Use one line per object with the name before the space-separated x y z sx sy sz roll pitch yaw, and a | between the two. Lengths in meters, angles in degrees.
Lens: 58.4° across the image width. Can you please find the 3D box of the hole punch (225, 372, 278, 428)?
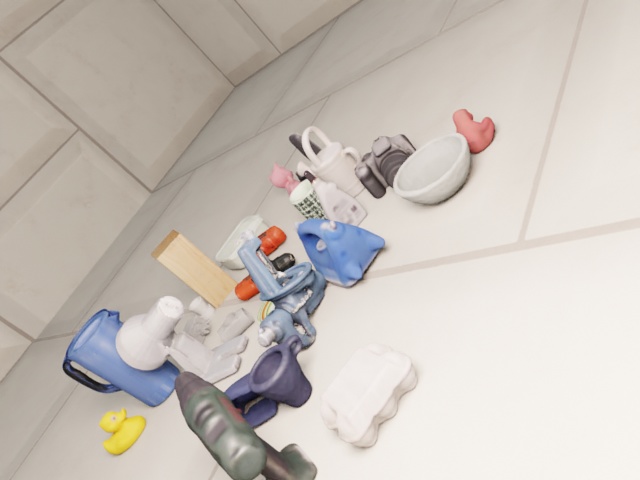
hole punch | -0.137 0.277 1.031 0.108 0.091 0.101 -35 27 20

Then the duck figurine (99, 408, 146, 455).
duck figurine | -0.462 0.429 1.302 0.104 0.086 0.077 -46 25 -3

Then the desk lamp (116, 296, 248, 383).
desk lamp | -0.302 0.218 1.230 0.203 0.214 0.118 -30 28 28

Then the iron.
iron | 0.011 0.004 1.167 0.119 0.142 0.257 -53 26 -17

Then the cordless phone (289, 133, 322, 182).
cordless phone | -0.025 -0.212 1.505 0.147 0.185 0.094 -5 46 54

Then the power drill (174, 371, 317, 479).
power drill | -0.110 0.290 0.828 0.076 0.209 0.229 -50 25 -12

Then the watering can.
watering can | 0.018 -0.189 1.391 0.172 0.194 0.101 -33 27 24

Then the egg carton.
egg carton | 0.068 0.220 0.829 0.150 0.069 0.107 -51 26 -14

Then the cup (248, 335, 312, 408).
cup | -0.052 0.228 0.972 0.118 0.095 0.091 -53 26 -17

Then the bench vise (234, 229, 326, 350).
bench vise | -0.079 0.090 1.078 0.121 0.220 0.207 -34 27 22

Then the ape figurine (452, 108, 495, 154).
ape figurine | 0.298 -0.223 1.137 0.077 0.092 0.076 -9 43 52

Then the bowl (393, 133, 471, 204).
bowl | 0.229 -0.125 1.111 0.167 0.075 0.167 -35 26 21

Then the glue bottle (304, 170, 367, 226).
glue bottle | 0.025 -0.091 1.255 0.078 0.173 0.037 -47 25 -4

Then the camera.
camera | 0.148 -0.160 1.260 0.143 0.101 0.136 -38 26 15

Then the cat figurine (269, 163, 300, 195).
cat figurine | -0.094 -0.168 1.623 0.067 0.118 0.127 -48 25 -6
